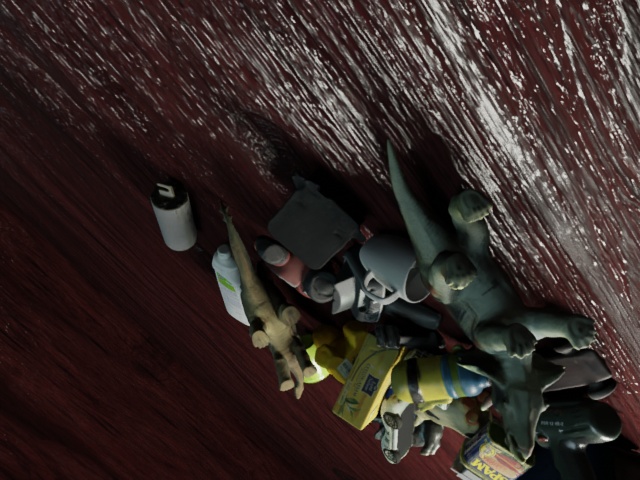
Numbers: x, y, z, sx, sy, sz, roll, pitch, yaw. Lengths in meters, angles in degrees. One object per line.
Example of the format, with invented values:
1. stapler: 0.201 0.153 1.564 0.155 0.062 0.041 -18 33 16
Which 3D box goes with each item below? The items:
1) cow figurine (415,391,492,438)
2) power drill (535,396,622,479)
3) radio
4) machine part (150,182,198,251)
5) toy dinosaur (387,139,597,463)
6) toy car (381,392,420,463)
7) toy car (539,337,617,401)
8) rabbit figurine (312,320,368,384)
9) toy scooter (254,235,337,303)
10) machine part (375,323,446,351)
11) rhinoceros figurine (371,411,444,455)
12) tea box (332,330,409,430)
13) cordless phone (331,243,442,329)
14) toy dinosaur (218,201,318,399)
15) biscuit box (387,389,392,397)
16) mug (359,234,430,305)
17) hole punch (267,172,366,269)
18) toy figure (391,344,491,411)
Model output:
1. cow figurine: 0.243 0.329 1.062 0.195 0.085 0.127 13 137 39
2. power drill: 0.372 0.346 0.827 0.086 0.207 0.232 13 150 -15
3. radio: 0.423 0.406 0.895 0.073 0.131 0.229 20 156 -18
4. machine part: -0.314 -0.048 1.167 0.079 0.079 0.243 32 151 13
5. toy dinosaur: 0.191 0.063 0.678 0.405 0.131 0.192 59 163 8
6. toy car: 0.157 0.364 1.058 0.056 0.073 0.201 30 139 37
7. toy car: 0.333 0.185 0.767 0.089 0.053 0.202 57 153 10
8. rabbit figurine: 0.053 0.232 1.142 0.162 0.122 0.173 44 167 -30
9. toy scooter: -0.049 0.042 0.983 0.183 0.075 0.135 35 178 -21
10. machine part: 0.152 0.168 0.919 0.139 0.039 0.084 15 174 -42
11. rhinoceros figurine: 0.193 0.440 1.261 0.191 0.112 0.073 4 167 29
12. tea box: 0.098 0.254 1.005 0.068 0.169 0.098 26 -169 22
13. cordless phone: 0.116 0.093 0.883 0.184 0.089 0.146 19 148 12
14. toy dinosaur: -0.111 0.145 1.115 0.199 0.105 0.470 -131 23 -60
15. biscuit box: 0.136 0.336 1.219 0.203 0.059 0.062 35 152 7
16. mug: 0.104 0.042 0.781 0.107 0.109 0.080 29 161 45
17. hole punch: 0.000 -0.036 0.819 0.142 0.092 0.116 44 121 -4
18. toy figure: 0.205 0.223 0.892 0.180 0.082 0.089 -17 128 30
